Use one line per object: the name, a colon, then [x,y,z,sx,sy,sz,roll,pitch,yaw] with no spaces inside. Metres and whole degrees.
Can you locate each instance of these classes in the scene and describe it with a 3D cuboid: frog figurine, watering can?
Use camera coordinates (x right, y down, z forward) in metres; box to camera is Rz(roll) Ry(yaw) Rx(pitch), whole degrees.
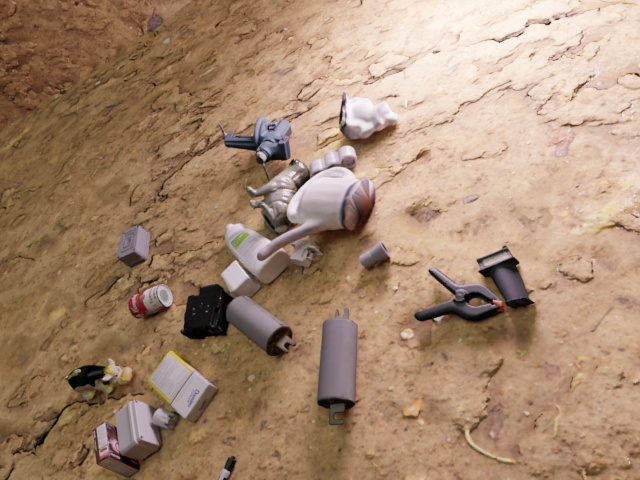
frog figurine: [0.135,-0.342,1.448,0.159,0.120,0.141,6,43,-6]
watering can: [0.004,-0.064,1.278,0.224,0.102,0.355,5,48,35]
